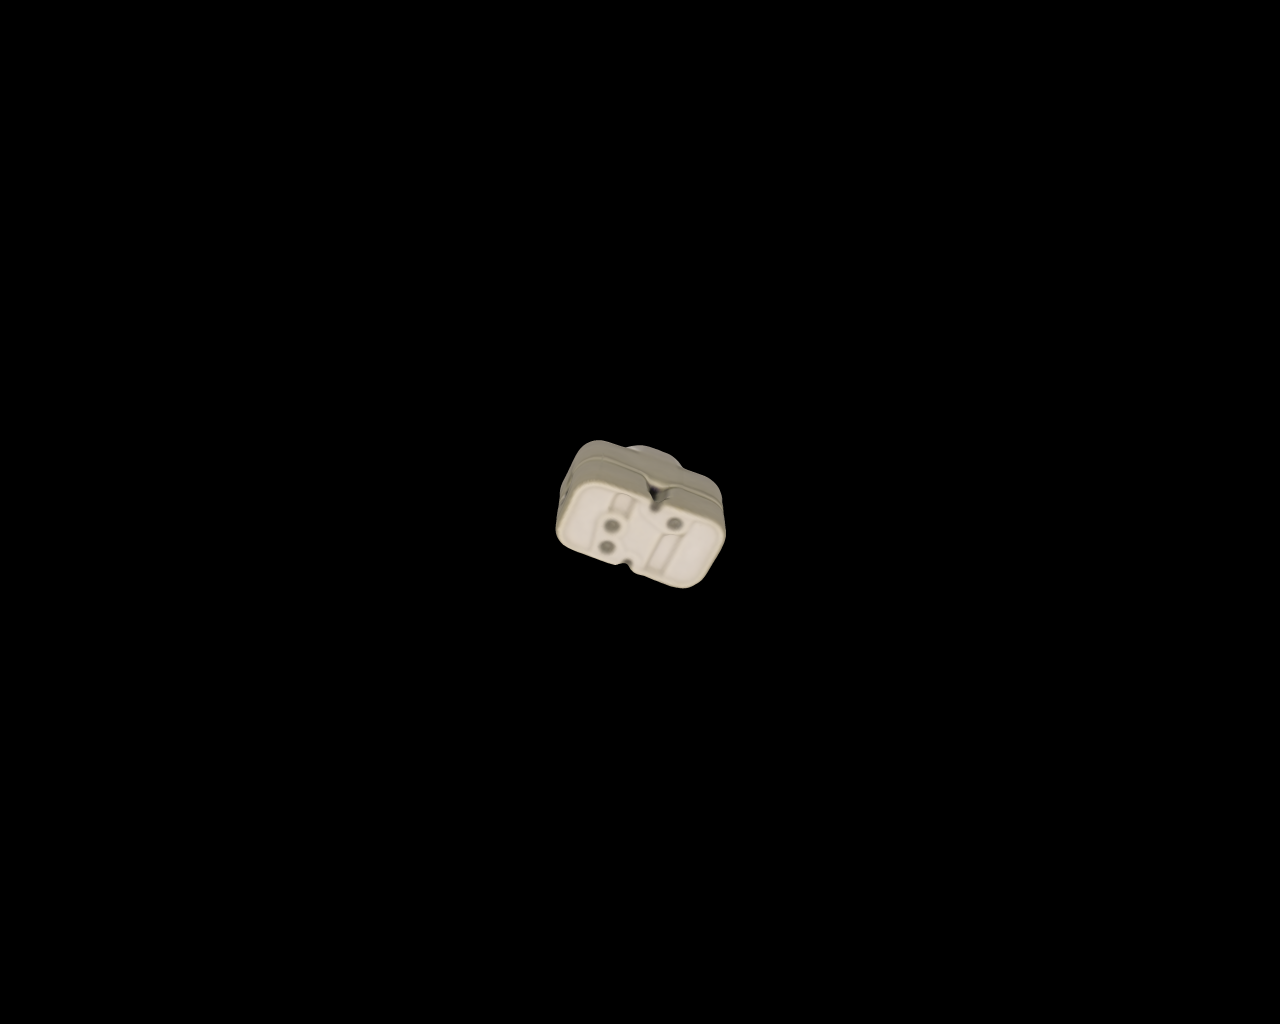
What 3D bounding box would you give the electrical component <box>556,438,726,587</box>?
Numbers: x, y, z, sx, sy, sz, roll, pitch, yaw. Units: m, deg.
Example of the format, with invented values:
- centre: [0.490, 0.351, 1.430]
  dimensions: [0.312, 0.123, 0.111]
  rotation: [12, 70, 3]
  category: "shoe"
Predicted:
- centre: [0.001, -0.003, 0.650]
  dimensions: [0.095, 0.053, 0.059]
  rotation: [20, 31, -13]
  category: "electrical component"
